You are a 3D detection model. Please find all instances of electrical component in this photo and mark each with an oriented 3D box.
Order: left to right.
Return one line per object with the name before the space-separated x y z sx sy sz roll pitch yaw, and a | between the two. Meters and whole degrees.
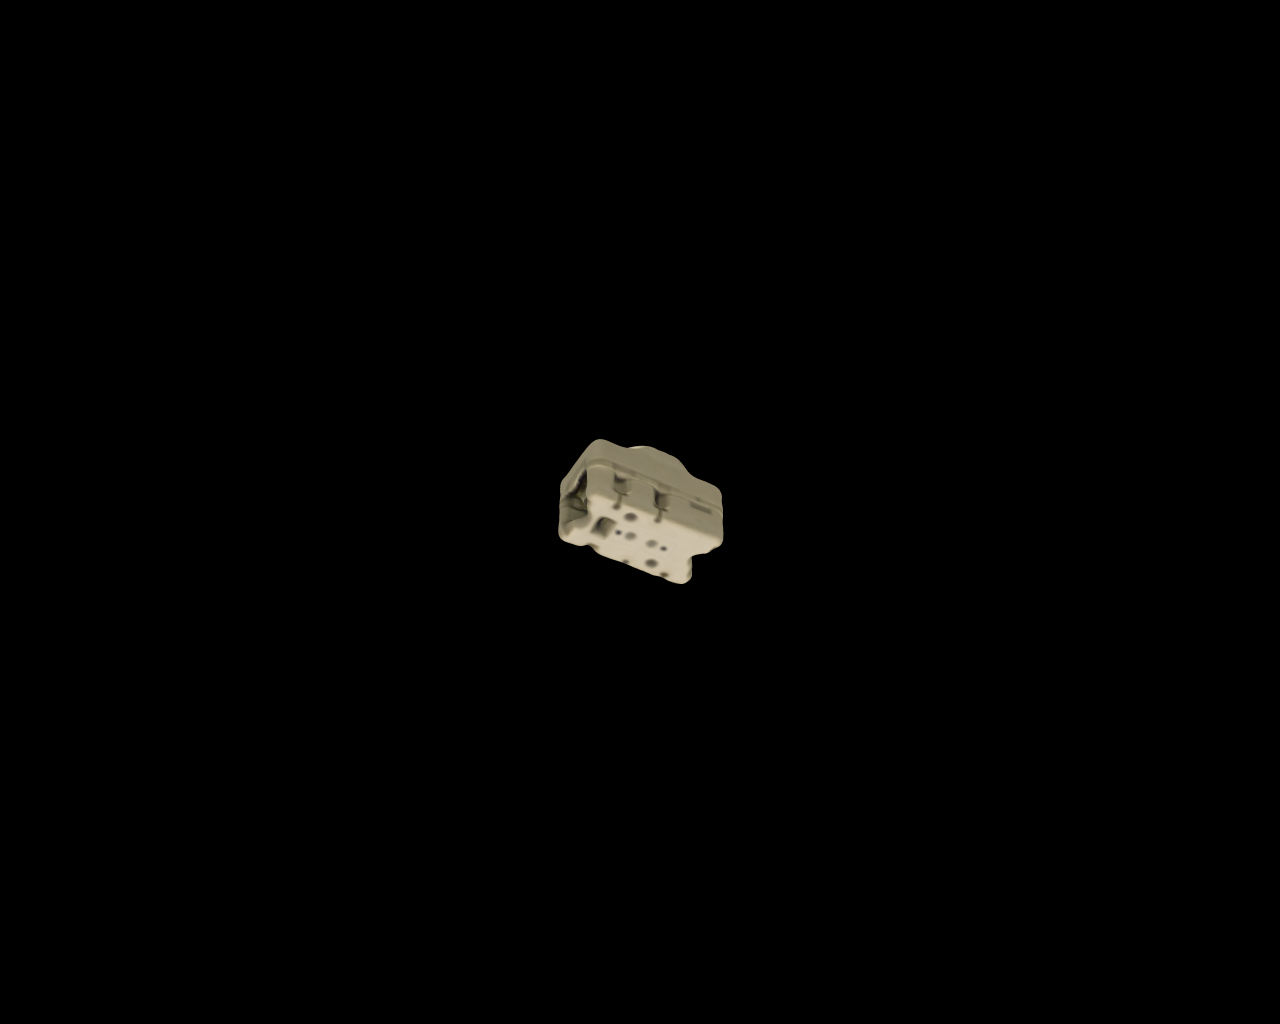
electrical component | 0.001 -0.003 0.650 0.089 0.056 0.050 22 -48 -21
